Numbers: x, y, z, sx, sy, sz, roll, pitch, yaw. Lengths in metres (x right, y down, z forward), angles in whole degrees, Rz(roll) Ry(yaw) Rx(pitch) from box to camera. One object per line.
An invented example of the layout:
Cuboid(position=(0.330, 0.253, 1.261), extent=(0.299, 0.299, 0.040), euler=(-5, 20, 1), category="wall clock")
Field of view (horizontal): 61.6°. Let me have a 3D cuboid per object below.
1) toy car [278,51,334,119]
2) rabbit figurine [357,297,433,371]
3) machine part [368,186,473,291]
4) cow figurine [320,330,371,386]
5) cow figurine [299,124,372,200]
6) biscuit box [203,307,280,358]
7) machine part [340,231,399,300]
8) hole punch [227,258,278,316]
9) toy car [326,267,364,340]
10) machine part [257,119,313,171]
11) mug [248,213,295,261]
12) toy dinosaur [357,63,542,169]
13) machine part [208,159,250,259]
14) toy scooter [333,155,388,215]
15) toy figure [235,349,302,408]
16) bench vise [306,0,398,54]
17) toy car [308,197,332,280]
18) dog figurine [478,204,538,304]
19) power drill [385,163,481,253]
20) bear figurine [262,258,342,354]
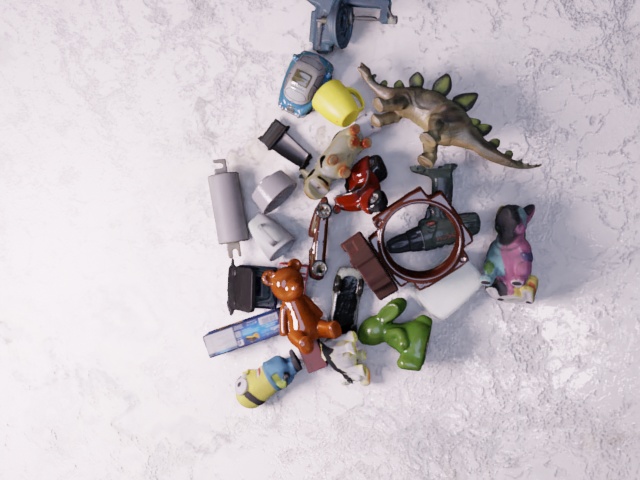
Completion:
Cuboid(position=(-0.040, -0.378, 1.280), extent=(0.109, 0.103, 0.161), euler=(30, 91, 2), category="toy car")
Cuboid(position=(0.173, 0.221, 1.281), extent=(0.170, 0.121, 0.159), euler=(11, 99, 17), category="rabbit figurine")
Cuboid(position=(0.227, -0.003, 1.220), extent=(0.201, 0.087, 0.201), euler=(-34, 93, 13), category="machine part")
Cuboid(position=(0.063, 0.296, 1.289), extent=(0.098, 0.068, 0.167), euler=(-14, 124, 15), category="cow figurine")
Cuboid(position=(0.026, -0.179, 1.280), extent=(0.085, 0.127, 0.195), euler=(39, 75, -21), category="cow figurine")
Cuboid(position=(-0.181, 0.225, 1.321), extent=(0.203, 0.063, 0.059), euler=(-19, 90, 2), category="biscuit box")
Cuboid(position=(0.116, 0.060, 1.253), extent=(0.056, 0.179, 0.179), euler=(-35, 90, 6), category="machine part")
Cuboid(position=(-0.165, 0.116, 1.311), extent=(0.116, 0.092, 0.142), euler=(4, 96, 45), category="hole punch")
Cuboid(position=(0.061, 0.165, 1.313), extent=(0.073, 0.056, 0.201), euler=(8, 93, -4), category="toy car")
Cuboid(position=(-0.079, -0.230, 1.318), extent=(0.139, 0.039, 0.084), euler=(43, 88, 2), category="machine part")
Cuboid(position=(-0.127, -0.013, 1.296), extent=(0.081, 0.109, 0.107), euler=(-45, 76, 9), category="mug")
Cuboid(position=(0.283, -0.271, 1.232), extent=(0.471, 0.105, 0.198), euler=(39, 69, 6), category="toy dinosaur")
Cuboid(position=(-0.222, -0.077, 1.309), extent=(0.079, 0.079, 0.243), euler=(-9, 90, 3), category="machine part")
Cuboid(position=(0.091, -0.120, 1.270), extent=(0.135, 0.184, 0.075), euler=(-21, 133, 24), category="toy scooter")
Cuboid(position=(-0.126, 0.343, 1.314), extent=(0.180, 0.082, 0.089), euler=(-29, 88, 1), category="toy figure")
Cuboid(position=(0.067, -0.545, 1.252), extent=(0.241, 0.129, 0.223), euler=(13, 100, 20), category="bench vise")
Cuboid(position=(-0.003, -0.004, 1.293), extent=(0.053, 0.089, 0.202), euler=(3, 93, -1), category="toy car")
Cuboid(position=(0.457, 0.022, 1.268), extent=(0.109, 0.191, 0.219), euler=(0, 63, 38), category="dog figurine")
Cuboid(position=(0.262, -0.078, 1.286), extent=(0.232, 0.086, 0.207), euler=(-6, 87, 2), category="power drill")
Cuboid(position=(-0.047, 0.148, 1.255), extent=(0.120, 0.132, 0.195), euler=(-20, 102, -29), category="bear figurine")
